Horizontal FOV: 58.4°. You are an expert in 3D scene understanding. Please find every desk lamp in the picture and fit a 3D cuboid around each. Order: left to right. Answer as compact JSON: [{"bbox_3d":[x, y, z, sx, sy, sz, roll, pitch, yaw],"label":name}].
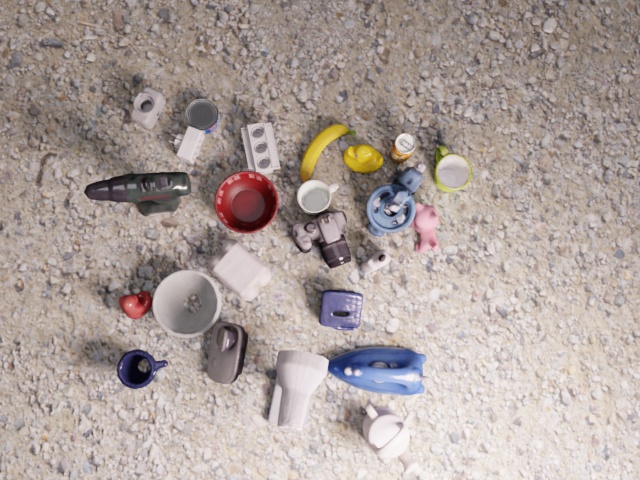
[{"bbox_3d":[-0.056,0.354,1.340,0.118,0.213,0.203,11,83,-1],"label":"desk lamp"}]

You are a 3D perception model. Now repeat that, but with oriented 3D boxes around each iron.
[{"bbox_3d":[0.137,0.321,1.388,0.258,0.141,0.119,4,83,-2],"label":"iron"}]

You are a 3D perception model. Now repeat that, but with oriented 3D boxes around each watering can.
[{"bbox_3d":[0.165,0.464,1.347,0.173,0.194,0.101,32,83,2],"label":"watering can"}]

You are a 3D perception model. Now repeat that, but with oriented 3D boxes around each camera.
[{"bbox_3d":[0.013,0.005,1.439,0.143,0.101,0.137,-21,85,-4],"label":"camera"}]

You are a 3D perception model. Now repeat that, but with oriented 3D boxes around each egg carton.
[{"bbox_3d":[-0.200,0.075,1.438,0.150,0.069,0.107,40,84,2],"label":"egg carton"}]

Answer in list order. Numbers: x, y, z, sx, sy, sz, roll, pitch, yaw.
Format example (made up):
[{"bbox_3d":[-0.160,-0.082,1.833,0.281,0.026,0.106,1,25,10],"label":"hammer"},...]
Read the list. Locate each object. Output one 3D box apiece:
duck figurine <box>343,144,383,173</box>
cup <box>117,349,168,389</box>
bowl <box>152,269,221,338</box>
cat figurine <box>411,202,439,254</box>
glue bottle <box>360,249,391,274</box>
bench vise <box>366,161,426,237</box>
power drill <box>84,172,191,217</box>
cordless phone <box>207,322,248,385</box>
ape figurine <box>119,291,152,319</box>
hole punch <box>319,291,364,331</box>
[{"bbox_3d":[0.114,-0.217,1.476,0.104,0.086,0.077,14,83,-1],"label":"duck figurine"},{"bbox_3d":[-0.420,0.306,1.389,0.118,0.095,0.092,-12,84,-4],"label":"cup"},{"bbox_3d":[-0.324,0.158,1.420,0.167,0.074,0.167,0,84,-2],"label":"bowl"},{"bbox_3d":[0.273,-0.034,1.446,0.067,0.117,0.128,-13,84,-3],"label":"cat figurine"},{"bbox_3d":[0.142,0.051,1.403,0.078,0.173,0.037,-33,85,-5],"label":"glue bottle"},{"bbox_3d":[0.186,-0.114,1.400,0.121,0.219,0.207,17,83,0],"label":"bench vise"},{"bbox_3d":[-0.419,-0.112,1.380,0.229,0.208,0.076,-10,84,-3],"label":"power drill"},{"bbox_3d":[-0.228,0.270,1.356,0.094,0.185,0.148,5,83,-1],"label":"cordless phone"},{"bbox_3d":[-0.458,0.157,1.406,0.078,0.092,0.076,19,83,0],"label":"ape figurine"},{"bbox_3d":[0.054,0.175,1.426,0.108,0.091,0.101,4,83,-2],"label":"hole punch"}]
